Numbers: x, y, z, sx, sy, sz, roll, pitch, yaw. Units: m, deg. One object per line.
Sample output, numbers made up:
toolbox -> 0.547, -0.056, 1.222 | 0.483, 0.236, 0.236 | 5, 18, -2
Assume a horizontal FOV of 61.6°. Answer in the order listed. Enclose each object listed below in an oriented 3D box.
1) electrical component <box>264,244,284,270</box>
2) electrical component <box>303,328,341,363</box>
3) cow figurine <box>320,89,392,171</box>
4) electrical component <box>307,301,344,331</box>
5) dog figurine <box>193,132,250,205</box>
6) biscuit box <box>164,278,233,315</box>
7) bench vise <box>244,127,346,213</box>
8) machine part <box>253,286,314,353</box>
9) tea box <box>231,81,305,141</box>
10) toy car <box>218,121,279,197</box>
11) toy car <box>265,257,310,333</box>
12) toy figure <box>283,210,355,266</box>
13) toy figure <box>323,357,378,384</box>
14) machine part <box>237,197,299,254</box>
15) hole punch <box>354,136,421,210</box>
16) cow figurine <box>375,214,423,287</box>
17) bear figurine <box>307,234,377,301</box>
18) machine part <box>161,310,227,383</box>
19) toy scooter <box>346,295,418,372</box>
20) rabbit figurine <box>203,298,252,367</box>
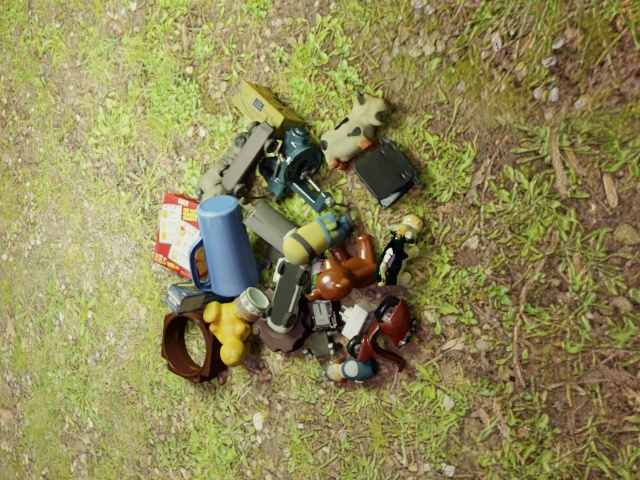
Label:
electrical component -> -0.113, 0.040, 1.414 | 0.063, 0.021, 0.094 | 24, 105, 29
electrical component -> 0.007, 0.263, 1.337 | 0.102, 0.045, 0.078 | -13, 87, 32
cow figurine -> 0.083, -0.259, 1.240 | 0.195, 0.085, 0.127 | -32, 83, 30
electrical component -> 0.012, 0.161, 1.328 | 0.075, 0.047, 0.119 | -8, 90, 31
dog figurine -> -0.246, -0.192, 1.403 | 0.121, 0.172, 0.190 | 24, 113, 18
biscuit box -> -0.314, 0.144, 1.439 | 0.063, 0.202, 0.059 | 37, 113, 27
bench vise -> -0.052, -0.144, 1.311 | 0.241, 0.129, 0.223 | 47, 120, 25
machine part -> -0.098, 0.205, 1.394 | 0.180, 0.056, 0.179 | 2, 94, 31
tea box -> -0.132, -0.324, 1.360 | 0.170, 0.098, 0.068 | 43, 115, 21
toy car -> -0.173, -0.198, 1.312 | 0.089, 0.053, 0.202 | 49, 112, 28
toy car -> -0.078, 0.131, 1.313 | 0.074, 0.056, 0.201 | 25, 107, 28
toy figure -> -0.003, -0.006, 1.254 | 0.089, 0.180, 0.082 | -129, 21, -51
toy figure -> 0.066, 0.312, 1.298 | 0.155, 0.057, 0.064 | -17, 42, 33
machine part -> -0.103, -0.022, 1.323 | 0.243, 0.079, 0.079 | 37, 117, -16
hole punch -> 0.150, -0.144, 1.211 | 0.116, 0.092, 0.142 | -35, 70, -2
cow figurine -> 0.170, 0.023, 1.190 | 0.068, 0.098, 0.167 | 24, 106, 35
bear figurine -> 0.048, 0.066, 1.212 | 0.120, 0.196, 0.132 | -25, 79, 34
machine part -> -0.362, 0.295, 1.549 | 0.202, 0.087, 0.200 | 13, 100, 32
toy scooter -> 0.160, 0.224, 1.220 | 0.135, 0.075, 0.184 | 38, 102, 3
rabbit figurine -> -0.237, 0.260, 1.421 | 0.162, 0.122, 0.173 | 95, 165, -51
